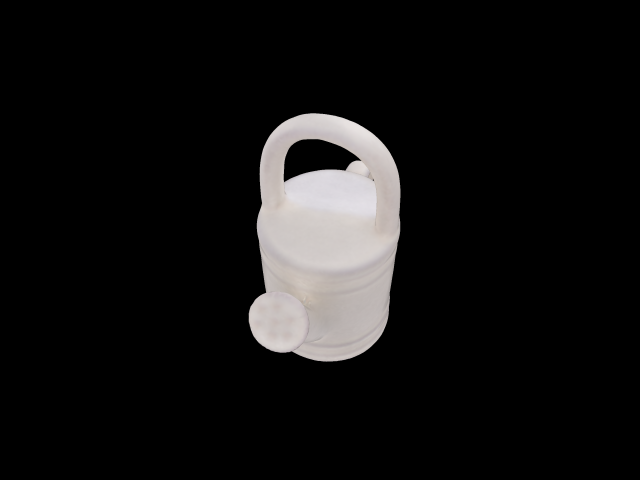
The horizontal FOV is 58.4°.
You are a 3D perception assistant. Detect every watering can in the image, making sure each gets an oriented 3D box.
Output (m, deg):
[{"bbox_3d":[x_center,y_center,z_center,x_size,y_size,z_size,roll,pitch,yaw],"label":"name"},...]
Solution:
[{"bbox_3d":[0.006,0.002,0.400,0.101,0.194,0.173,-1,49,-1],"label":"watering can"}]
